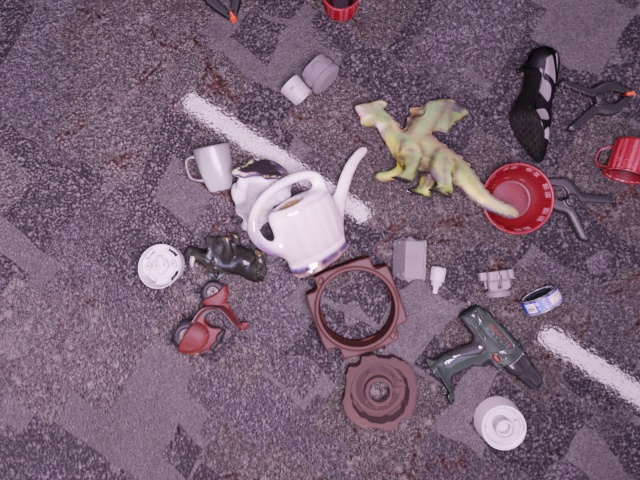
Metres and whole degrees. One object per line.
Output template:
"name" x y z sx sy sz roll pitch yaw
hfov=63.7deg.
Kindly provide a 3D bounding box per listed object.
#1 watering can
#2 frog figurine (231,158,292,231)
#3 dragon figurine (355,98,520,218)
"watering can" 0.003 -0.058 1.147 0.351 0.104 0.221 -30 109 -25
"frog figurine" -0.134 -0.101 1.182 0.137 0.125 0.156 -3 126 -6
"dragon figurine" 0.266 -0.212 1.155 0.411 0.121 0.245 18 81 6
